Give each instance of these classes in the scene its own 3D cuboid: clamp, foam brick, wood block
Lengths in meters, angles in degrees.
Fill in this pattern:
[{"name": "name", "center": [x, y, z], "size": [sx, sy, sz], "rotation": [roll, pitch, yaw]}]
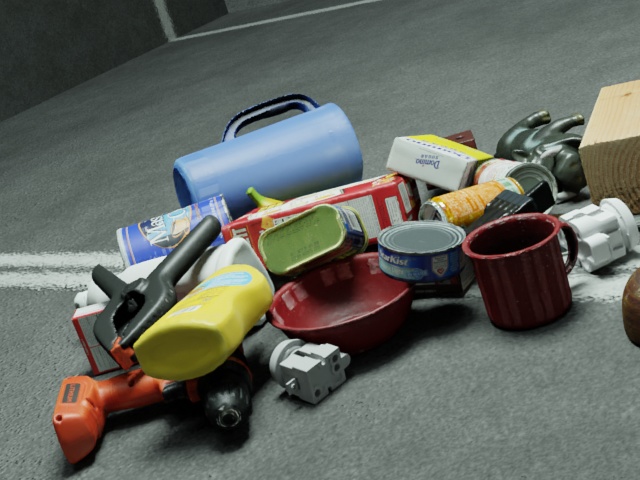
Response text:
[{"name": "clamp", "center": [-0.194, 0.061, 1.113], "size": [0.165, 0.036, 0.210], "rotation": [-21, 30, 23]}, {"name": "foam brick", "center": [0.173, -0.108, 1.431], "size": [0.078, 0.051, 0.053], "rotation": [-16, 19, 6]}, {"name": "wood block", "center": [0.361, -0.110, 1.214], "size": [0.091, 0.090, 0.205], "rotation": [-9, 22, 26]}]

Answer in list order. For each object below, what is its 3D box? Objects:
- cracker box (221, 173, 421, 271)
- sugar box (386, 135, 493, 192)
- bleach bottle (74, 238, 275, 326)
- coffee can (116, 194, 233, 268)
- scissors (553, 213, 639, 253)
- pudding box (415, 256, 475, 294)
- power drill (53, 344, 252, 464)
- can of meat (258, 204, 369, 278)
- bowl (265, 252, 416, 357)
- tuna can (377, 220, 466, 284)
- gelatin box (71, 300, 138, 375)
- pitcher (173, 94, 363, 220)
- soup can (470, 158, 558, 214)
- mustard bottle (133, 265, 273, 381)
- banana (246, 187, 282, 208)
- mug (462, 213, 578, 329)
[{"name": "cracker box", "center": [0.008, -0.020, 1.277], "size": [0.214, 0.072, 0.164], "rotation": [-14, 6, 13]}, {"name": "sugar box", "center": [0.149, -0.096, 1.301], "size": [0.093, 0.048, 0.176], "rotation": [20, 10, 15]}, {"name": "bleach bottle", "center": [-0.181, 0.059, 1.221], "size": [0.251, 0.102, 0.068], "rotation": [-6, 43, 29]}, {"name": "coffee can", "center": [-0.171, 0.013, 1.335], "size": [0.140, 0.103, 0.103], "rotation": [-19, 20, -3]}, {"name": "scissors", "center": [0.307, -0.021, 1.131], "size": [0.202, 0.016, 0.096], "rotation": [-16, 20, 6]}, {"name": "pudding box", "center": [0.130, 0.019, 1.147], "size": [0.090, 0.039, 0.113], "rotation": [-5, 24, 31]}, {"name": "power drill", "center": [-0.155, 0.152, 1.020], "size": [0.187, 0.057, 0.184], "rotation": [-16, 16, -2]}, {"name": "can of meat", "center": [-0.007, 0.001, 1.149], "size": [0.102, 0.057, 0.083], "rotation": [-26, -11, 14]}, {"name": "bowl", "center": [0.029, 0.072, 1.069], "size": [0.162, 0.055, 0.162], "rotation": [-16, 20, 6]}, {"name": "tuna can", "center": [0.099, 0.011, 1.039], "size": [0.086, 0.034, 0.086], "rotation": [-4, 21, 1]}, {"name": "gelatin box", "center": [-0.220, 0.102, 1.183], "size": [0.089, 0.073, 0.030], "rotation": [-16, 20, 6]}, {"name": "pitcher", "center": [-0.076, -0.101, 1.458], "size": [0.242, 0.145, 0.149], "rotation": [-18, 22, -17]}, {"name": "soup can", "center": [0.218, -0.057, 1.203], "size": [0.068, 0.068, 0.102], "rotation": [-21, 10, -8]}, {"name": "mustard bottle", "center": [-0.098, 0.069, 1.032], "size": [0.096, 0.058, 0.191], "rotation": [-18, 13, 23]}, {"name": "banana", "center": [0.006, -0.043, 1.383], "size": [0.198, 0.069, 0.037], "rotation": [-6, 44, 4]}, {"name": "mug", "center": [0.198, 0.025, 1.005], "size": [0.117, 0.081, 0.093], "rotation": [-29, 22, -26]}]
